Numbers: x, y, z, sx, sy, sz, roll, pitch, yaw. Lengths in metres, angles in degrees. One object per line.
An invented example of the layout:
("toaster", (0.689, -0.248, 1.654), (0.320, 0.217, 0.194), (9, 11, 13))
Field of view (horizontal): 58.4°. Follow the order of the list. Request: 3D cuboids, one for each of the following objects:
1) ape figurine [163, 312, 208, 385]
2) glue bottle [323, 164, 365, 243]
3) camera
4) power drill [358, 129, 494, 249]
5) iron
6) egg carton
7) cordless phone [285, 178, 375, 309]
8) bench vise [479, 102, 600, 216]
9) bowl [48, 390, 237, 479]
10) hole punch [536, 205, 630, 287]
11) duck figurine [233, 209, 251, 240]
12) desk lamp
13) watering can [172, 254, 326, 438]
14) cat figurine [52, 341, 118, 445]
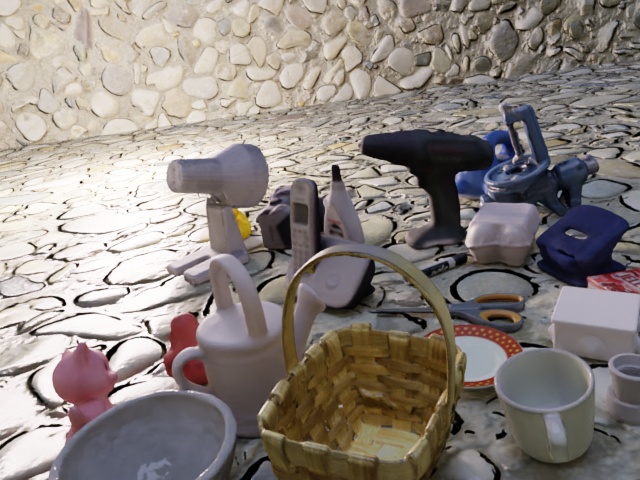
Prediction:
("ape figurine", (-0.162, 0.132, 0.719), (0.078, 0.092, 0.075), (-21, 25, -29))
("glue bottle", (0.035, -0.047, 0.984), (0.077, 0.173, 0.037), (14, 30, 43))
("camera", (-0.035, -0.053, 1.124), (0.136, 0.101, 0.143), (1, 23, 21))
("power drill", (0.189, -0.095, 1.003), (0.229, 0.209, 0.075), (-9, 22, -3))
("iron", (0.381, -0.173, 1.221), (0.118, 0.141, 0.259), (11, 28, 39))
("egg carton", (0.304, -0.014, 0.948), (0.107, 0.069, 0.150), (3, 24, 27))
("cordless phone", (0.008, 0.003, 0.853), (0.147, 0.185, 0.094), (11, 29, 40))
("bench vise", (0.396, -0.153, 1.058), (0.207, 0.220, 0.121), (-13, 22, -11))
("bowl", (-0.152, 0.217, 0.527), (0.167, 0.075, 0.167), (-7, 22, 3))
("hole punch", (0.383, 0.006, 0.841), (0.101, 0.091, 0.108), (-15, 23, -17))
("duck figurine", (-0.185, -0.045, 1.178), (0.077, 0.086, 0.105), (-2, 23, 16))
("desk lamp", (-0.187, -0.058, 1.036), (0.117, 0.214, 0.204), (13, 30, 42))
("watering can", (-0.076, 0.102, 0.624), (0.100, 0.194, 0.173), (9, 27, 36))
("cat figurine", (-0.255, 0.170, 0.621), (0.067, 0.118, 0.127), (-13, 22, -11))
